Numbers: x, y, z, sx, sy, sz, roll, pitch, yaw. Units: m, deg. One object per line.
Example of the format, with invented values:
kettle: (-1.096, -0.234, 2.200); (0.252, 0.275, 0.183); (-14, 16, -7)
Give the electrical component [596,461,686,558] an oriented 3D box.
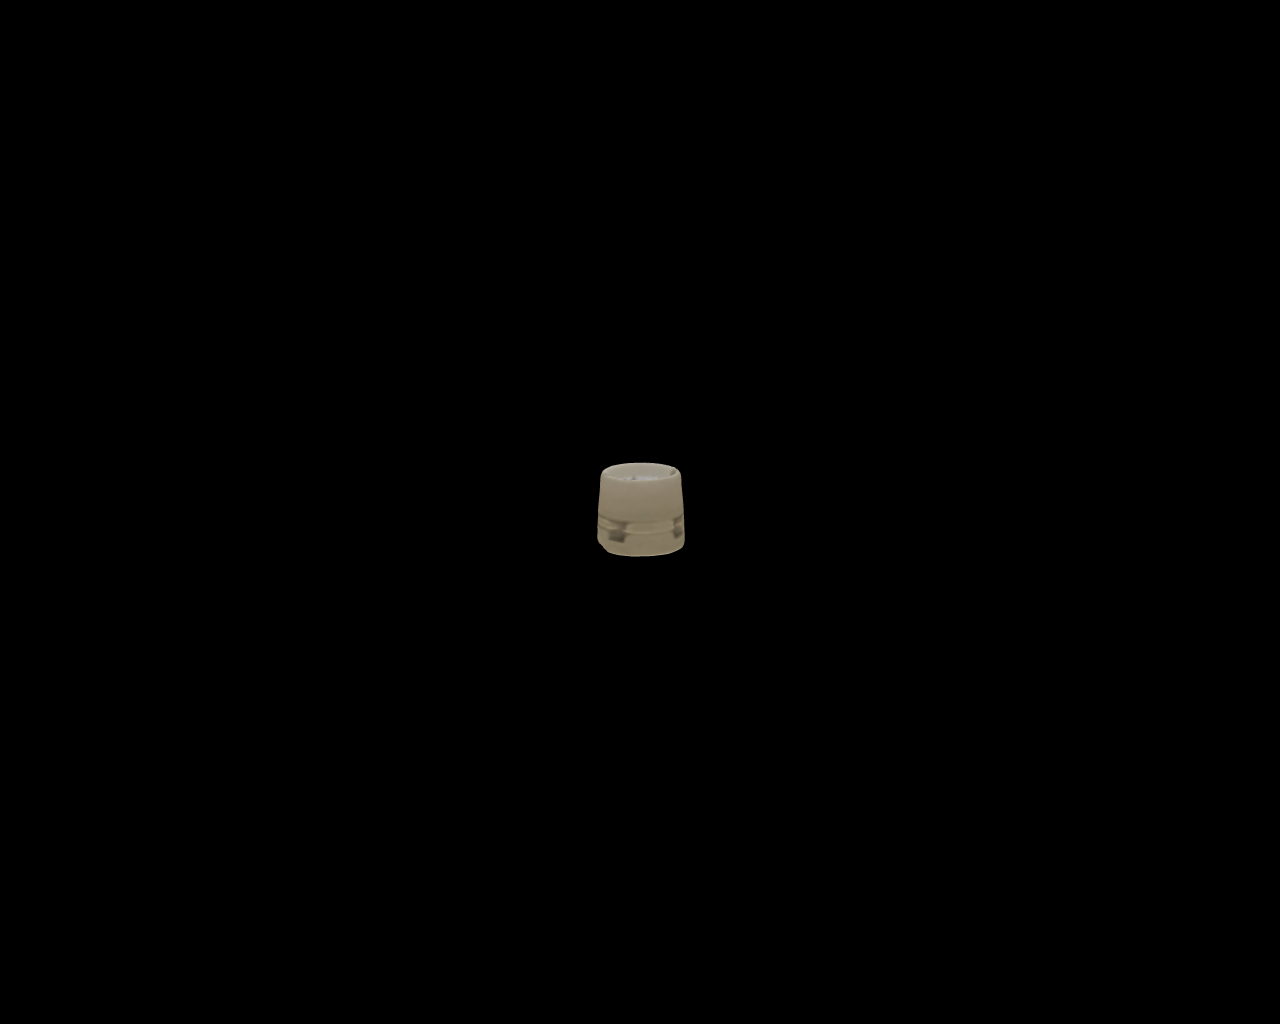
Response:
electrical component: (0.001, -0.003, 0.650); (0.055, 0.047, 0.055); (0, 16, 0)
